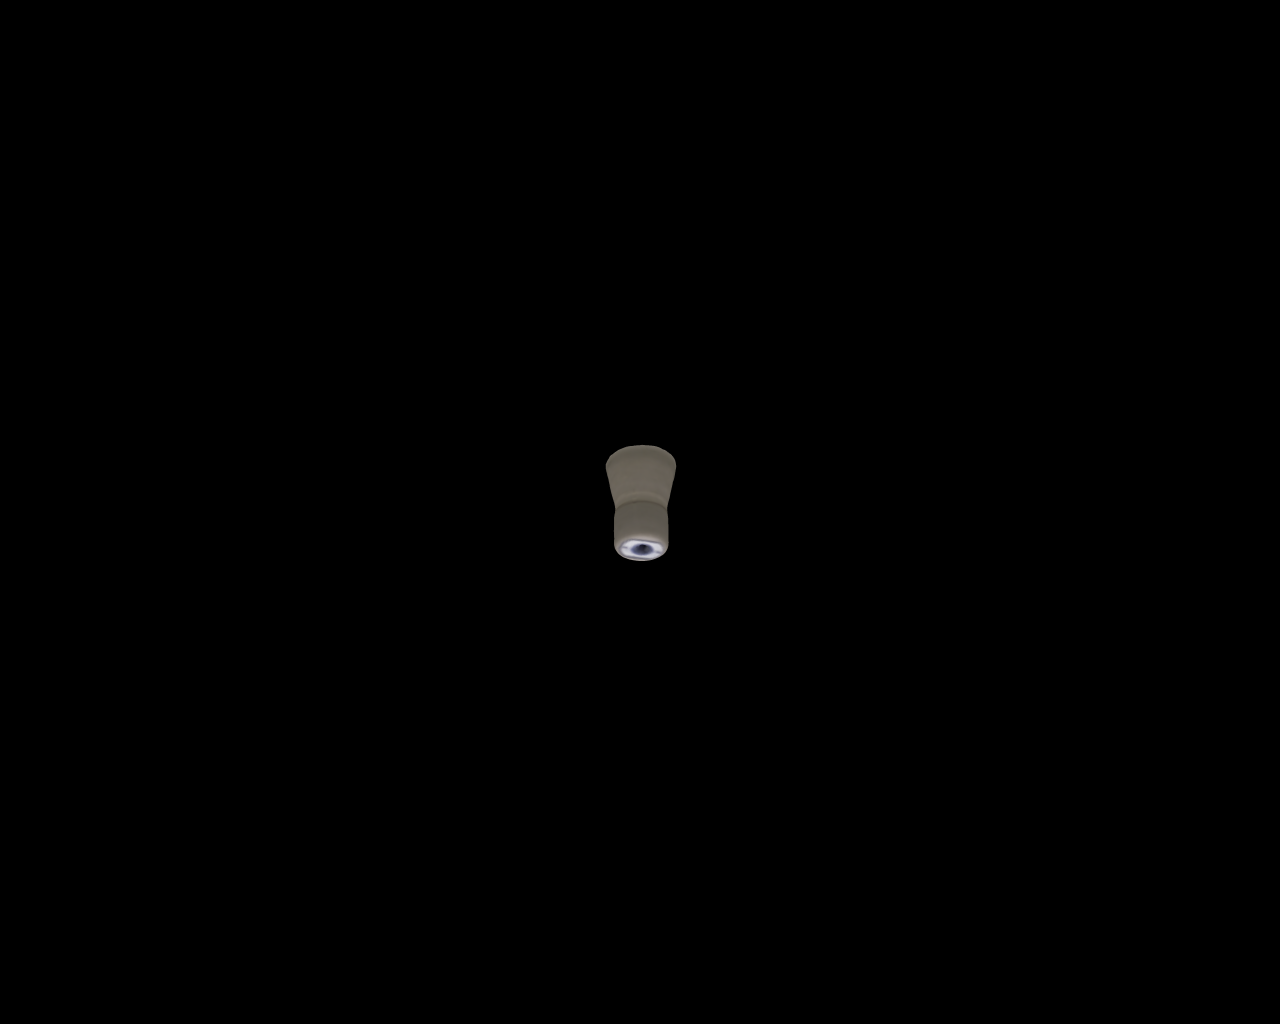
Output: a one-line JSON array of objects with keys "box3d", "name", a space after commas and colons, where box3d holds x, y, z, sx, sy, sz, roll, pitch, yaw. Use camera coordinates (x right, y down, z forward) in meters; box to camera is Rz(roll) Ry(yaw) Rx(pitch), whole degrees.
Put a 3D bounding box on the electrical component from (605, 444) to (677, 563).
[{"box3d": [0.001, -0.003, 0.650, 0.044, 0.065, 0.044, 0, -31, 0], "name": "electrical component"}]
